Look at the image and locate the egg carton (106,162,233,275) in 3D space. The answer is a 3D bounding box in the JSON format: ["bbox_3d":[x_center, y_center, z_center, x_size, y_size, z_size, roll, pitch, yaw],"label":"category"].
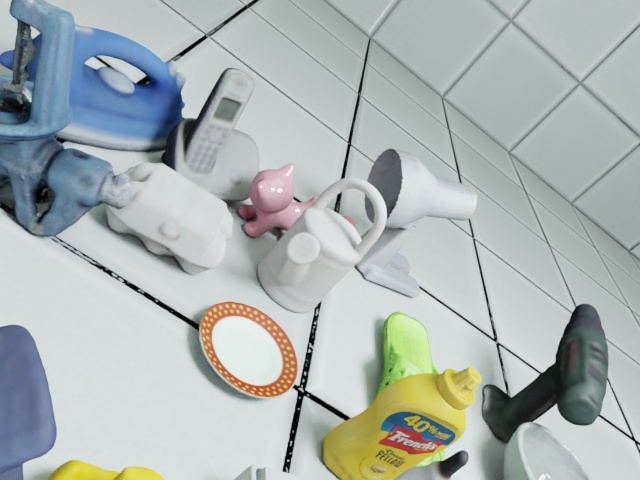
[{"bbox_3d":[-0.177,-0.026,0.690,0.151,0.069,0.107,32,30,-18],"label":"egg carton"}]

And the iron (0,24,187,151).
[{"bbox_3d":[-0.263,-0.206,0.754,0.259,0.141,0.118,5,45,-49],"label":"iron"}]

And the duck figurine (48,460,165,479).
[{"bbox_3d":[-0.144,0.192,0.410,0.104,0.086,0.078,43,28,1],"label":"duck figurine"}]

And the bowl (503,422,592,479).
[{"bbox_3d":[0.307,0.343,0.786,0.168,0.074,0.167,31,30,-20],"label":"bowl"}]

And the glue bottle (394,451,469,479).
[{"bbox_3d":[0.075,0.240,0.530,0.037,0.173,0.078,53,30,19],"label":"glue bottle"}]

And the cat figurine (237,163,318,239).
[{"bbox_3d":[-0.058,-0.057,0.832,0.128,0.117,0.067,16,37,-40],"label":"cat figurine"}]

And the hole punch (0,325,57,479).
[{"bbox_3d":[-0.242,0.120,0.381,0.101,0.091,0.108,5,45,-49],"label":"hole punch"}]

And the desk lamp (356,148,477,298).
[{"bbox_3d":[0.141,-0.031,0.947,0.204,0.213,0.117,23,33,-32],"label":"desk lamp"}]

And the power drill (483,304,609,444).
[{"bbox_3d":[0.351,0.213,0.880,0.076,0.208,0.230,40,28,-4],"label":"power drill"}]

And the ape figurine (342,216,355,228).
[{"bbox_3d":[0.017,0.000,0.876,0.078,0.092,0.076,21,35,-34],"label":"ape figurine"}]

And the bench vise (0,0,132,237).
[{"bbox_3d":[-0.264,-0.127,0.559,0.208,0.219,0.121,28,31,-25],"label":"bench vise"}]

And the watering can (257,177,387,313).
[{"bbox_3d":[0.008,0.004,0.750,0.101,0.193,0.173,37,28,-10],"label":"watering can"}]

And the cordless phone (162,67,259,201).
[{"bbox_3d":[-0.124,-0.145,0.800,0.148,0.184,0.094,3,46,-50],"label":"cordless phone"}]
